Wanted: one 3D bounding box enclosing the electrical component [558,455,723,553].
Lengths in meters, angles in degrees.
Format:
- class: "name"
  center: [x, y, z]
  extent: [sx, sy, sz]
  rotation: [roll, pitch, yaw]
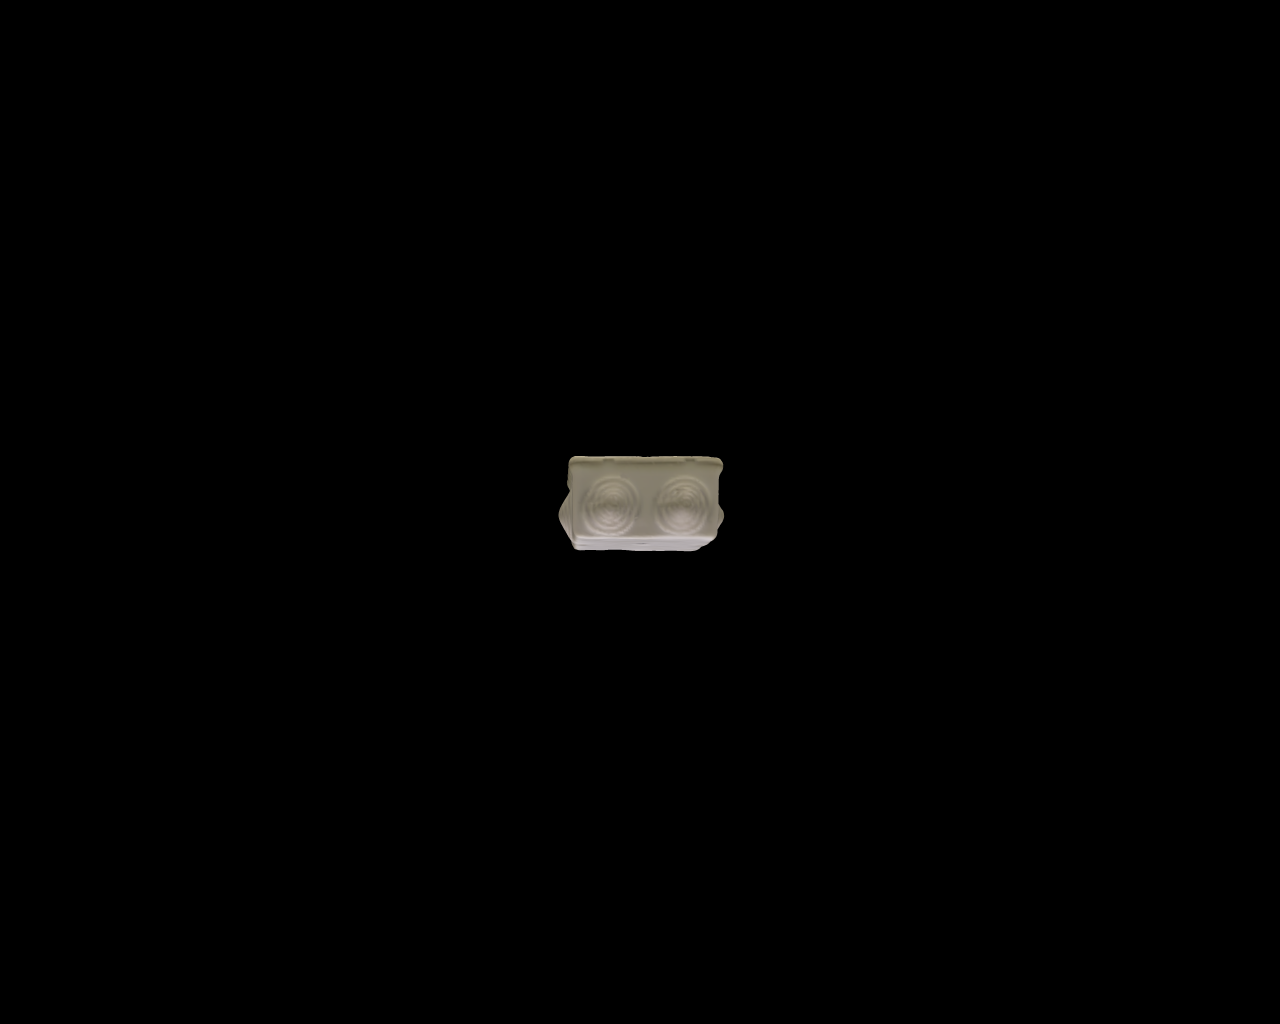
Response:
- class: "electrical component"
  center: [0.001, -0.003, 0.650]
  extent: [0.100, 0.048, 0.099]
  rotation: [1, -7, -5]
